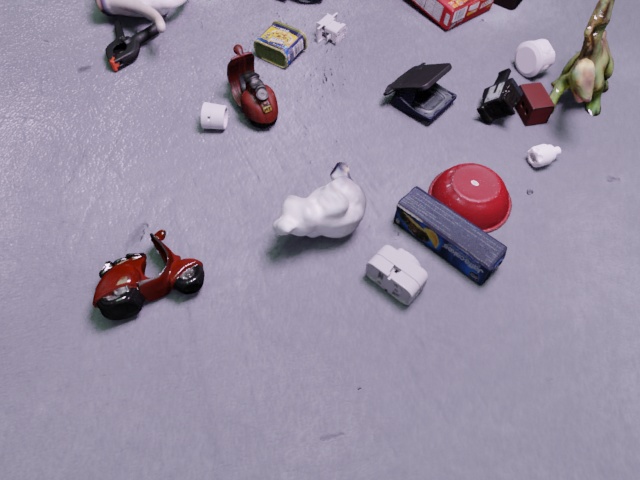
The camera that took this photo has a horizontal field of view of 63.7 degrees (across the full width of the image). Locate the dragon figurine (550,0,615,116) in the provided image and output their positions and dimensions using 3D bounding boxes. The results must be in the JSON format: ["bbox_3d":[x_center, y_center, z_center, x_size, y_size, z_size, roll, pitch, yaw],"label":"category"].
[{"bbox_3d":[0.586,-0.412,1.090,0.123,0.237,0.418,20,61,18],"label":"dragon figurine"}]

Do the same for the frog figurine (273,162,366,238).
[{"bbox_3d":[0.003,-0.045,0.897,0.122,0.135,0.162,51,47,-3],"label":"frog figurine"}]

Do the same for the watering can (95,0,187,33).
[{"bbox_3d":[-0.442,-0.592,1.264,0.224,0.101,0.356,-1,43,-1],"label":"watering can"}]
